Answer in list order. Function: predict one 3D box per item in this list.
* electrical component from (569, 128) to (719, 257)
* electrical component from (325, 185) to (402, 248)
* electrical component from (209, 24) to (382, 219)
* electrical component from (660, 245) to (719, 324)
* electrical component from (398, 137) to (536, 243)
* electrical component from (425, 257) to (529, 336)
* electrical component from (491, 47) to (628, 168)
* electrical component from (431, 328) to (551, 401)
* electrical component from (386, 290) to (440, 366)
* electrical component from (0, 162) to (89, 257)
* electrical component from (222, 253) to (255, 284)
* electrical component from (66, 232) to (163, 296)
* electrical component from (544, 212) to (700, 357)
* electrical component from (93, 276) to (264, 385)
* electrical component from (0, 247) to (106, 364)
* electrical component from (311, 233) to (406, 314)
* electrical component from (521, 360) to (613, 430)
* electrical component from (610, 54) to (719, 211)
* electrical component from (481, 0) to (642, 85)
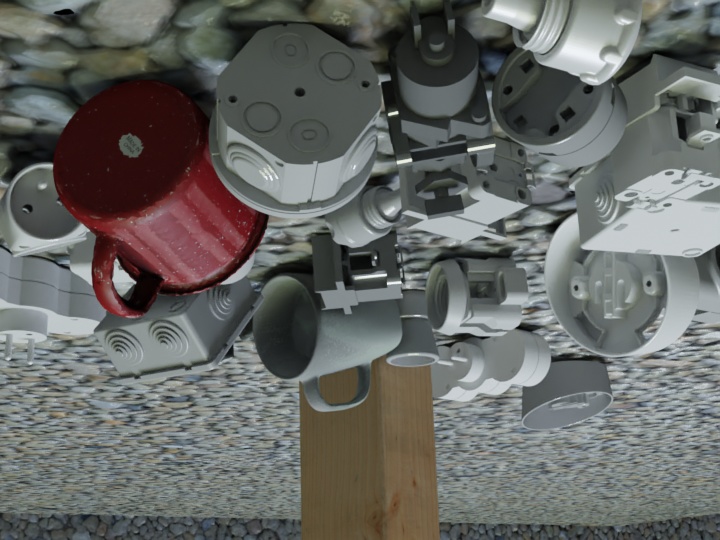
[{"bbox_3d":[0.184,-0.044,0.637,0.100,0.048,0.099,3,161,-16],"label":"electrical component"},{"bbox_3d":[0.009,-0.037,0.667,0.035,0.035,0.061,15,153,-41],"label":"electrical component"},{"bbox_3d":[-0.030,-0.069,0.497,0.080,0.080,0.051,1,156,-7],"label":"electrical component"},{"bbox_3d":[0.250,0.002,0.777,0.095,0.053,0.059,10,159,-31],"label":"electrical component"},{"bbox_3d":[0.063,-0.048,0.625,0.081,0.042,0.064,12,156,-38],"label":"electrical component"},{"bbox_3d":[0.084,0.020,0.814,0.057,0.058,0.078,1,162,-17],"label":"electrical component"},{"bbox_3d":[0.098,-0.079,0.516,0.055,0.055,0.047,-12,163,28],"label":"electrical component"},{"bbox_3d":[0.108,0.090,1.035,0.074,0.052,0.138,13,157,-38],"label":"electrical component"},{"bbox_3d":[0.043,0.049,0.899,0.045,0.055,0.045,-2,162,-1],"label":"electrical component"},{"bbox_3d":[-0.167,-0.038,0.623,0.079,0.044,0.077,-15,-178,-23],"label":"electrical component"},{"bbox_3d":[-0.087,-0.024,0.684,0.043,0.043,0.081,1,162,-7],"label":"electrical component"},{"bbox_3d":[-0.155,-0.013,0.713,0.064,0.042,0.081,-3,161,9],"label":"electrical component"},{"bbox_3d":[0.177,0.010,0.732,0.064,0.099,0.099,7,161,-42],"label":"electrical component"},{"bbox_3d":[-0.131,0.032,0.774,0.100,0.099,0.048,-12,118,29],"label":"electrical component"},{"bbox_3d":[-0.248,0.032,0.790,0.052,0.073,0.138,-15,158,36],"label":"electrical component"},{"bbox_3d":[0.000,0.000,0.767,0.064,0.042,0.081,-4,162,2],"label":"electrical component"},{"bbox_3d":[0.222,0.133,1.158,0.099,0.064,0.099,-2,162,-1],"label":"electrical component"},{"bbox_3d":[0.152,-0.067,0.542,0.042,0.063,0.081,9,160,-25],"label":"electrical component"},{"bbox_3d":[0.082,-0.106,0.448,0.062,0.048,0.048,12,159,-15],"label":"electrical component"}]
